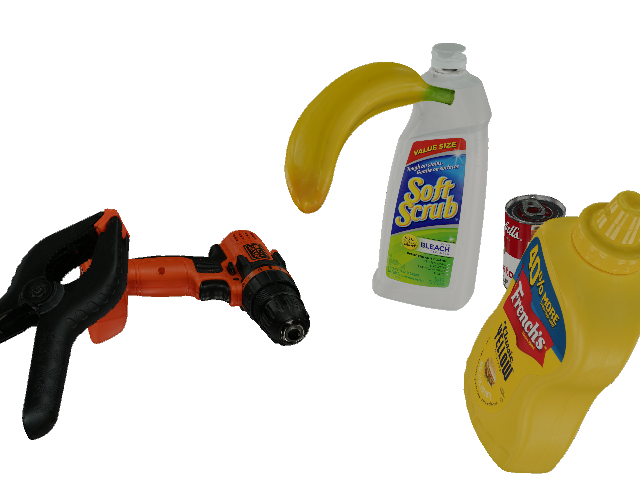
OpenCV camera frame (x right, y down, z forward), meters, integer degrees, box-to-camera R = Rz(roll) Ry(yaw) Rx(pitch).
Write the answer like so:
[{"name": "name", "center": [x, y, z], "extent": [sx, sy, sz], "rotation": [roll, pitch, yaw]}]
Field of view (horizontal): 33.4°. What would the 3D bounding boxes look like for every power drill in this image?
[{"name": "power drill", "center": [-0.115, 0.048, 0.953], "extent": [0.187, 0.057, 0.185], "rotation": [-3, 23, -19]}]

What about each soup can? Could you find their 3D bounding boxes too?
[{"name": "soup can", "center": [0.246, 0.007, 1.234], "extent": [0.068, 0.102, 0.068], "rotation": [-3, 30, 1]}]

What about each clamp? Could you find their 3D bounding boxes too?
[{"name": "clamp", "center": [-0.193, 0.046, 0.713], "extent": [0.120, 0.171, 0.039], "rotation": [15, -38, 16]}]

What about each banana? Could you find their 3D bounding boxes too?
[{"name": "banana", "center": [0.023, -0.086, 0.766], "extent": [0.070, 0.037, 0.197], "rotation": [27, 45, 24]}]

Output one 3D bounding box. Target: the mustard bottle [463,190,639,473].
[{"name": "mustard bottle", "center": [0.137, 0.044, 0.598], "extent": [0.058, 0.096, 0.192], "rotation": [5, -42, -12]}]

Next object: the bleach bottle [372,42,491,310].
[{"name": "bleach bottle", "center": [0.104, -0.060, 0.999], "extent": [0.103, 0.251, 0.068], "rotation": [12, 29, 20]}]
